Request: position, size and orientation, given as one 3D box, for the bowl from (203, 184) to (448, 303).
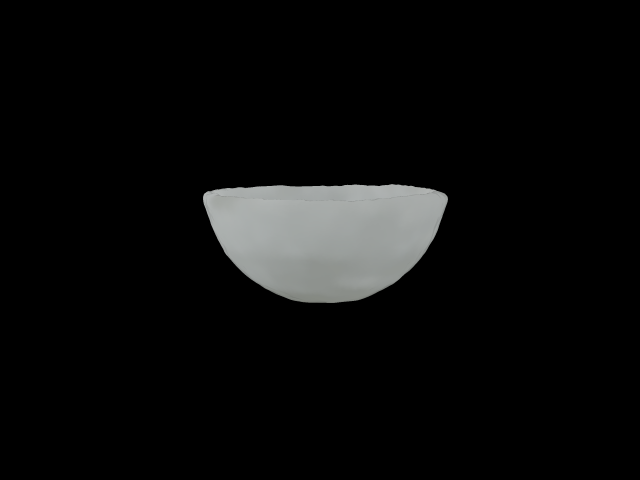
[{"bbox_3d":[0.004,0.001,0.400,0.167,0.075,0.167,0,9,0],"label":"bowl"}]
